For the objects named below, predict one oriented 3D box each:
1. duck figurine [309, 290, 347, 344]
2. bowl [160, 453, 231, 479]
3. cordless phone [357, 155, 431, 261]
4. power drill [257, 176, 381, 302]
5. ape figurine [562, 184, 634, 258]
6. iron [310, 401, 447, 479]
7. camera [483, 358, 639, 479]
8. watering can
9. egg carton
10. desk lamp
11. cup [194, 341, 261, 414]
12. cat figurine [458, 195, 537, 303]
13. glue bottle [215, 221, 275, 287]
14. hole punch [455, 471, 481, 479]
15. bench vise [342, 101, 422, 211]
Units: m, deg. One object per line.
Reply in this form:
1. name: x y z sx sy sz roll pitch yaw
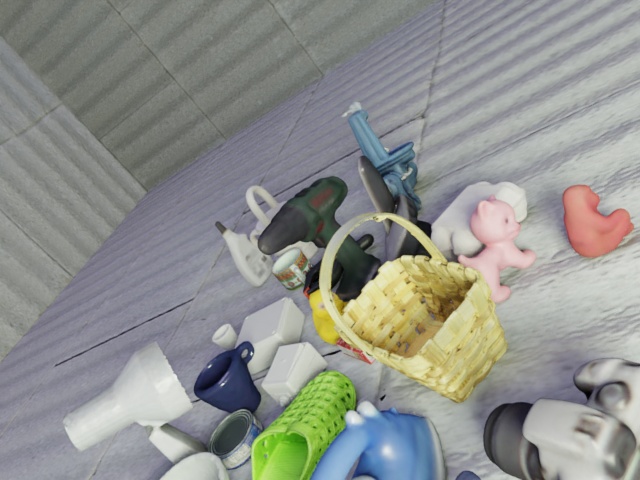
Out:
1. duck figurine: 0.015 0.116 0.931 0.078 0.086 0.104 -50 25 -24
2. bowl: -0.169 0.371 0.747 0.167 0.075 0.167 -32 23 16
3. cordless phone: 0.109 -0.045 0.958 0.094 0.185 0.147 -33 23 16
4. power drill: 0.009 0.004 0.990 0.075 0.209 0.230 -18 30 41
5. ape figurine: 0.333 -0.030 0.709 0.076 0.092 0.077 -40 23 -2
6. iron: 0.041 0.250 0.564 0.118 0.142 0.258 -19 30 40
7. camera: 0.217 0.167 0.502 0.143 0.101 0.136 -50 25 -25
8. watering can: -0.085 -0.044 1.245 0.173 0.194 0.100 -37 23 4
9. egg carton: 0.242 -0.028 0.875 0.150 0.069 0.107 -46 23 -16
10. desk lamp: -0.257 0.286 0.860 0.203 0.214 0.117 -45 23 -14
11. cup: -0.132 0.232 0.927 0.118 0.095 0.091 -49 24 -22
12. cat figurine: 0.230 0.001 0.775 0.128 0.118 0.067 -48 24 -21
13. glue bottle: -0.175 0.022 1.285 0.037 0.173 0.078 -10 37 50
14. hole punch: 0.130 0.265 0.465 0.101 0.091 0.108 -40 22 -2
15. bench vise: 0.125 -0.160 1.104 0.121 0.220 0.207 -34 23 12
